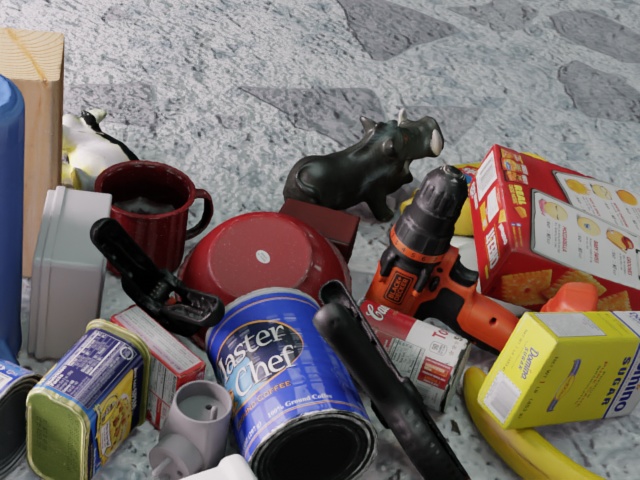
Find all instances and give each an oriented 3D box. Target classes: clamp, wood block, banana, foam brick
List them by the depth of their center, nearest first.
[{"bbox_3d":[0.056,0.121,0.813,0.210,0.036,0.164,57,5,4],"label":"clamp"},{"bbox_3d":[-0.136,0.036,0.862,0.120,0.172,0.039,44,71,-1],"label":"clamp"},{"bbox_3d":[0.181,0.174,0.880,0.198,0.037,0.069,37,26,29],"label":"banana"},{"bbox_3d":[-0.275,-0.075,0.945,0.090,0.206,0.091,3,37,-12],"label":"wood block"},{"bbox_3d":[-0.007,0.001,1.044,0.078,0.053,0.051,16,37,5],"label":"foam brick"}]

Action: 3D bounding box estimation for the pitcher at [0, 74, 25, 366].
[{"bbox_3d":[-0.300,-0.016,0.827,0.149,0.243,0.145,4,34,-16],"label":"pitcher"}]

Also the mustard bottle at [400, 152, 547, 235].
[{"bbox_3d":[0.170,-0.047,1.151,0.191,0.058,0.096,-11,43,-27],"label":"mustard bottle"}]

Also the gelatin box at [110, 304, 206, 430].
[{"bbox_3d":[-0.132,0.106,0.853,0.089,0.073,0.030,34,42,28],"label":"gelatin box"}]

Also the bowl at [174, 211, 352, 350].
[{"bbox_3d":[-0.052,0.030,0.947,0.162,0.055,0.162,0,56,0],"label":"bowl"}]

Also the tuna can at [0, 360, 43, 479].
[{"bbox_3d":[-0.237,0.132,0.780,0.034,0.086,0.086,21,37,16],"label":"tuna can"}]

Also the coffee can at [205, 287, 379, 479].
[{"bbox_3d":[-0.025,0.120,0.837,0.102,0.103,0.140,-4,39,-19],"label":"coffee can"}]

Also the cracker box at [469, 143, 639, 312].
[{"bbox_3d":[0.257,0.008,1.051,0.213,0.072,0.164,18,40,-14],"label":"cracker box"}]

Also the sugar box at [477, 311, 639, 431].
[{"bbox_3d":[0.219,0.107,0.891,0.175,0.093,0.048,4,32,-38],"label":"sugar box"}]

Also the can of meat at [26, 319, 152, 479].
[{"bbox_3d":[-0.173,0.125,0.794,0.057,0.102,0.083,22,40,13],"label":"can of meat"}]

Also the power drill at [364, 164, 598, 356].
[{"bbox_3d":[0.144,0.038,0.942,0.187,0.185,0.057,26,38,3],"label":"power drill"}]

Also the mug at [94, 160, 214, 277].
[{"bbox_3d":[-0.156,-0.018,1.006,0.117,0.081,0.093,-13,43,-29],"label":"mug"}]

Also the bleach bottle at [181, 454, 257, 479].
[{"bbox_3d":[-0.151,0.223,0.702,0.250,0.068,0.103,-11,41,-24],"label":"bleach bottle"}]

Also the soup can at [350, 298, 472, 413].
[{"bbox_3d":[0.071,0.099,0.919,0.102,0.068,0.068,21,37,14],"label":"soup can"}]
